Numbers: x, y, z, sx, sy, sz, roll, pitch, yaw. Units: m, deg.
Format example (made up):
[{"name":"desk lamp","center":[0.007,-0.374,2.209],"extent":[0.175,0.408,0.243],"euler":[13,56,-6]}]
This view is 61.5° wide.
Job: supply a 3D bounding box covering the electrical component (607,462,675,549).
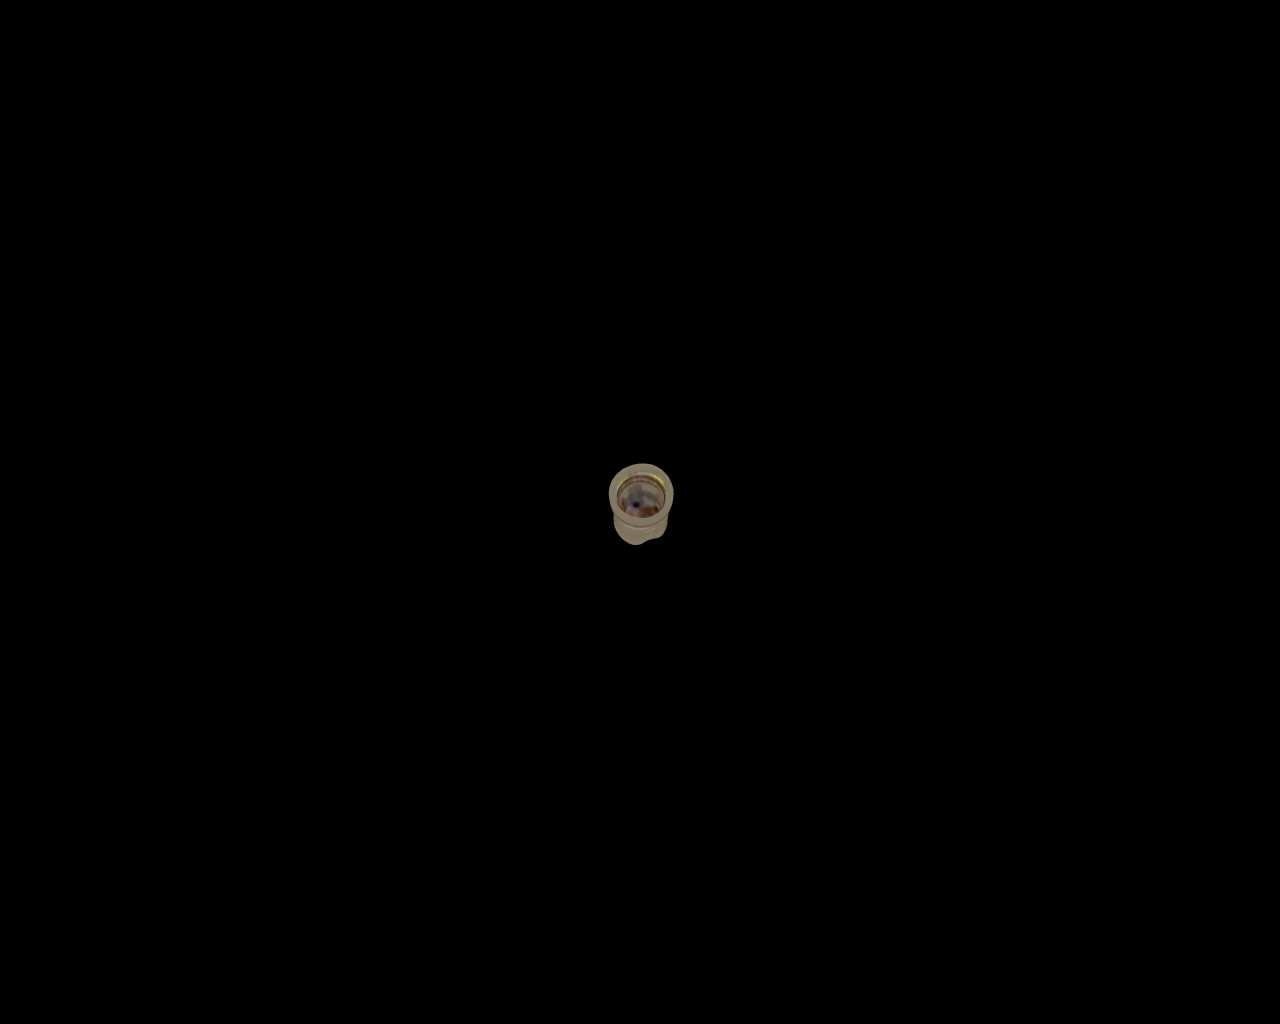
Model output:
[{"name":"electrical component","center":[0.001,-0.003,0.650],"extent":[0.040,0.040,0.046],"euler":[0,-26,0]}]
